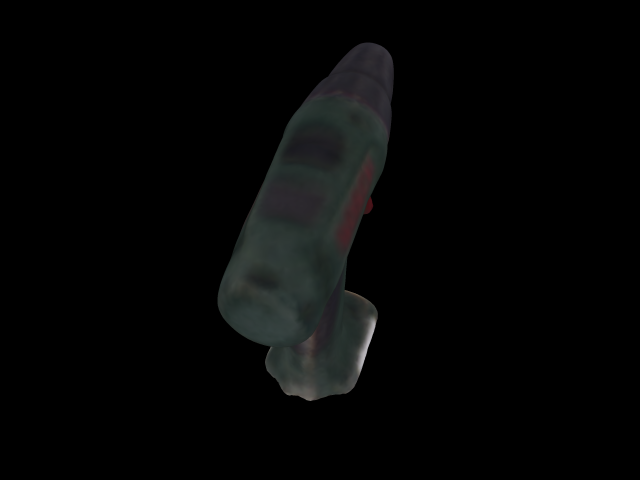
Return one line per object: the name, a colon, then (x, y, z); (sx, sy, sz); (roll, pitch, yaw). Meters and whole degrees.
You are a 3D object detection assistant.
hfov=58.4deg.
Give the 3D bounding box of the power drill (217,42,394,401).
power drill: (0.004, 0.001, 0.400); (0.075, 0.208, 0.230); (11, 43, 13)
